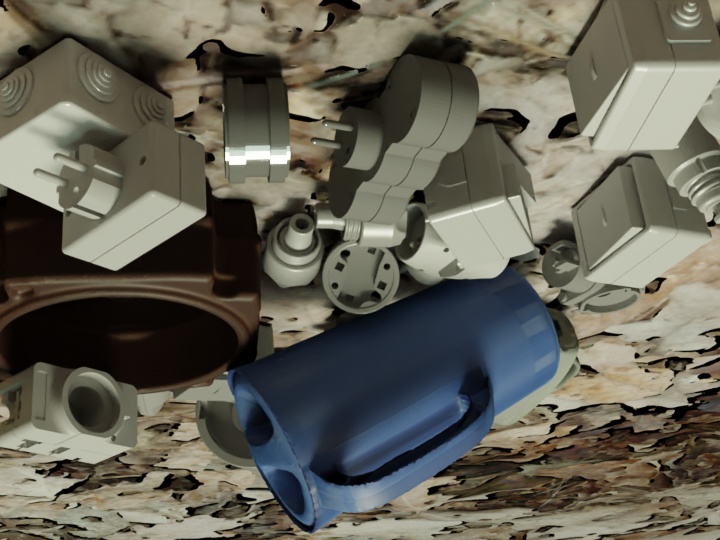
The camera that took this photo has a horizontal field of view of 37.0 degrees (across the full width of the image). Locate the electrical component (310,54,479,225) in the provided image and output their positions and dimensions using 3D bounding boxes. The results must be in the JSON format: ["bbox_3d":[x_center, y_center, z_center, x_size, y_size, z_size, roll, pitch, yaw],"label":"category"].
[{"bbox_3d":[0.008,-0.079,0.654,0.074,0.052,0.138,7,150,-23],"label":"electrical component"}]

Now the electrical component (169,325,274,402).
[{"bbox_3d":[-0.117,0.081,0.931,0.096,0.061,0.062,14,147,-34],"label":"electrical component"}]

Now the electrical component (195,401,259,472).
[{"bbox_3d":[-0.093,0.135,0.997,0.108,0.108,0.060,-8,159,4],"label":"electrical component"}]

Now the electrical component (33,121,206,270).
[{"bbox_3d":[-0.139,-0.045,0.586,0.083,0.047,0.076,-27,146,35],"label":"electrical component"}]

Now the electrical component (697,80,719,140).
[{"bbox_3d":[0.225,-0.109,0.632,0.079,0.044,0.077,-18,161,-29],"label":"electrical component"}]

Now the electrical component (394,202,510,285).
[{"bbox_3d":[0.059,-0.014,0.801,0.077,0.043,0.079,11,149,-29],"label":"electrical component"}]

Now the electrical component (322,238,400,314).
[{"bbox_3d":[0.000,0.000,0.790,0.055,0.055,0.047,-5,-168,-1],"label":"electrical component"}]

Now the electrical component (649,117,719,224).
[{"bbox_3d":[0.219,-0.066,0.700,0.040,0.078,0.040,-18,156,-8],"label":"electrical component"}]

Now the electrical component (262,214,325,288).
[{"bbox_3d":[-0.046,-0.017,0.774,0.043,0.043,0.062,1,151,-13],"label":"electrical component"}]

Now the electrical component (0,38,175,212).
[{"bbox_3d":[-0.165,-0.080,0.622,0.100,0.048,0.100,-23,149,29],"label":"electrical component"}]

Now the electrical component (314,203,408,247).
[{"bbox_3d":[0.000,-0.037,0.744,0.062,0.043,0.043,0,152,-9],"label":"electrical component"}]

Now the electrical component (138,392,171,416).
[{"bbox_3d":[-0.192,0.102,0.977,0.043,0.043,0.081,-2,153,-7],"label":"electrical component"}]

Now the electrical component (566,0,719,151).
[{"bbox_3d":[0.158,-0.117,0.599,0.061,0.061,0.096,-2,153,-8],"label":"electrical component"}]

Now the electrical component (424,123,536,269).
[{"bbox_3d":[0.084,-0.046,0.722,0.061,0.061,0.096,-15,152,17],"label":"electrical component"}]

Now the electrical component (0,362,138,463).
[{"bbox_3d":[-0.210,0.104,0.784,0.056,0.050,0.089,-25,147,35],"label":"electrical component"}]

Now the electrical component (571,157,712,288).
[{"bbox_3d":[0.193,-0.030,0.775,0.061,0.061,0.096,7,150,-24],"label":"electrical component"}]

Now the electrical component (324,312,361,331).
[{"bbox_3d":[-0.004,0.070,0.937,0.078,0.058,0.057,13,145,-34],"label":"electrical component"}]
